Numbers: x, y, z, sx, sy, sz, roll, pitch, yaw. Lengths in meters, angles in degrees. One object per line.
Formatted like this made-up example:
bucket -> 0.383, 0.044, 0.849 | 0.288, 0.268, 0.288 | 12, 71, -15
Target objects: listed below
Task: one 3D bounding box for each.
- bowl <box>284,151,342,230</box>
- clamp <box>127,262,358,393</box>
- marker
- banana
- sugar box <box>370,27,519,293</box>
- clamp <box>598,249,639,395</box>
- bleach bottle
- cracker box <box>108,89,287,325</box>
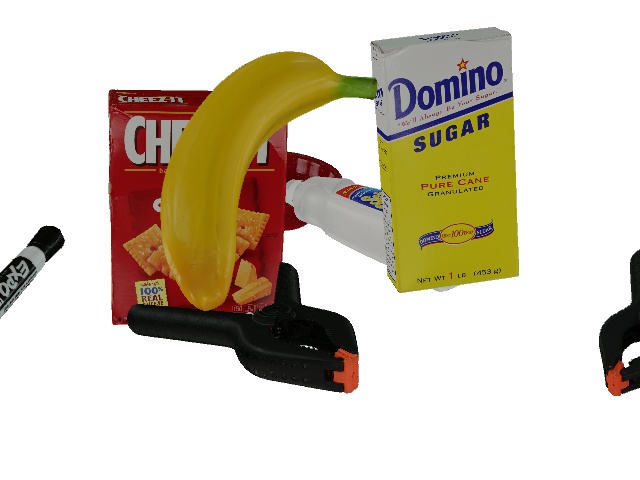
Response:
bowl -> -0.055, -0.055, 1.289 | 0.162, 0.055, 0.162 | 4, 26, -2
clamp -> -0.032, 0.067, 0.855 | 0.164, 0.036, 0.210 | -21, 27, -39
marker -> -0.192, 0.027, 0.659 | 0.020, 0.020, 0.121 | 0, 33, 19
banana -> -0.036, -0.045, 0.530 | 0.070, 0.037, 0.197 | 19, 46, 16
sugar box -> 0.089, -0.056, 0.754 | 0.093, 0.176, 0.048 | -8, 21, -7
clamp -> 0.300, 0.070, 0.970 | 0.171, 0.039, 0.120 | -34, 38, -26
bleach bottle -> 0.053, -0.020, 1.124 | 0.251, 0.068, 0.102 | 20, 27, 39
cracker box -> -0.117, -0.030, 1.008 | 0.164, 0.214, 0.072 | -1, 20, -12
